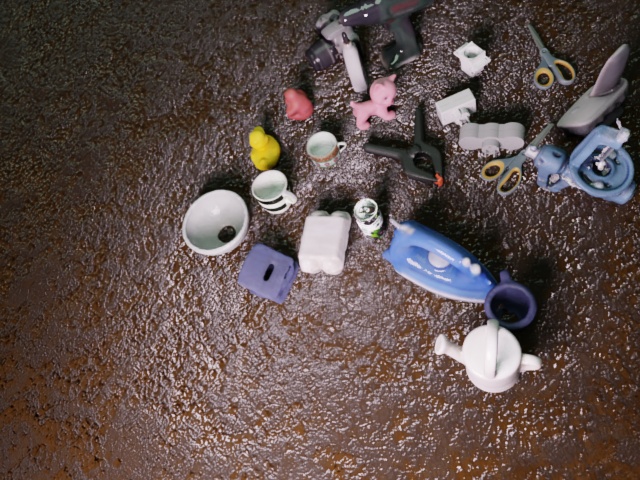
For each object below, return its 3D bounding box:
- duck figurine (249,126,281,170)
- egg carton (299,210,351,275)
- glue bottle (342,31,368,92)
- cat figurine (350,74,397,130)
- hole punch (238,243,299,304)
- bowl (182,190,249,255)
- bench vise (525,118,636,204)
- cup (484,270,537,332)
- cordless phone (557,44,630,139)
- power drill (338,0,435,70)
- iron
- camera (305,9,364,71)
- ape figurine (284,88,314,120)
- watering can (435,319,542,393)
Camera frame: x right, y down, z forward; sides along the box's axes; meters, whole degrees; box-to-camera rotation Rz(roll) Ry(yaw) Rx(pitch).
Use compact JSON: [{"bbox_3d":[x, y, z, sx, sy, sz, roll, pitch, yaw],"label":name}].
[{"bbox_3d":[-0.145,-0.231,1.412,0.077,0.086,0.104,-12,63,12],"label":"duck figurine"},{"bbox_3d":[0.012,0.005,1.259,0.107,0.069,0.150,2,66,19],"label":"egg carton"},{"bbox_3d":[0.079,-0.441,1.389,0.037,0.173,0.078,-11,63,13],"label":"glue bottle"},{"bbox_3d":[0.131,-0.335,1.354,0.127,0.118,0.067,-22,61,7],"label":"cat figurine"},{"bbox_3d":[-0.111,0.072,1.255,0.100,0.091,0.109,16,71,24],"label":"hole punch"},{"bbox_3d":[-0.235,-0.030,1.352,0.167,0.075,0.167,-7,64,15],"label":"bowl"},{"bbox_3d":[0.497,-0.148,1.088,0.207,0.220,0.121,3,67,19],"label":"bench vise"},{"bbox_3d":[0.355,0.123,1.078,0.091,0.095,0.117,-9,63,14],"label":"cup"},{"bbox_3d":[0.560,-0.300,1.160,0.094,0.185,0.148,38,81,29],"label":"cordless phone"},{"bbox_3d":[0.171,-0.513,1.373,0.229,0.209,0.075,-27,60,4],"label":"power drill"},{"bbox_3d":[0.245,0.035,1.128,0.257,0.142,0.119,28,77,27],"label":"iron"},{"bbox_3d":[0.022,-0.515,1.484,0.137,0.101,0.143,-33,60,1],"label":"camera"},{"bbox_3d":[-0.060,-0.348,1.437,0.076,0.092,0.078,33,79,28],"label":"ape figurine"},{"bbox_3d":[0.293,0.201,1.003,0.172,0.194,0.101,-15,62,11],"label":"watering can"}]
